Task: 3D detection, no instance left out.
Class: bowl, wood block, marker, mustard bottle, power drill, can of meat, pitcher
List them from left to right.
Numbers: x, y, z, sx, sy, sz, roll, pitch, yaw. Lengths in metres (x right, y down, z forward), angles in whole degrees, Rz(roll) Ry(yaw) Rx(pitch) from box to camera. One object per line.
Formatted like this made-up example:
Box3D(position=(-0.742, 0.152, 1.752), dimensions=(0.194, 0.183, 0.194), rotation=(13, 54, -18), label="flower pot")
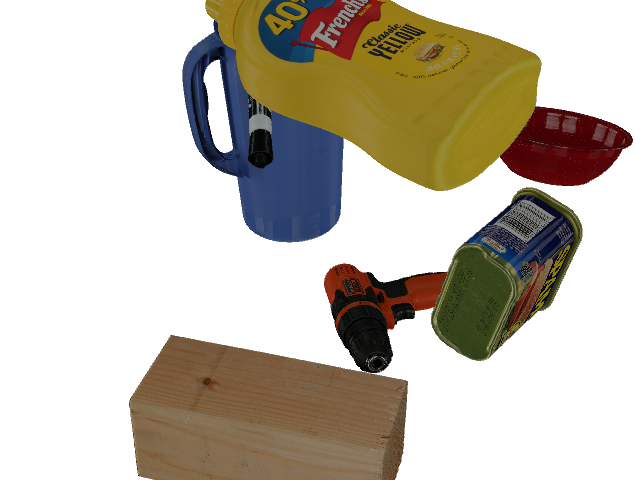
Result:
Box3D(position=(-0.046, -0.104, 0.810), dimensions=(0.020, 0.121, 0.020), rotation=(-2, -34, -2), label="marker")
Box3D(position=(-0.040, 0.154, 0.872), dimensions=(0.206, 0.090, 0.090), rotation=(10, 36, 14), label="wood block")
Box3D(position=(-0.045, -0.120, 1.103), dimensions=(0.149, 0.243, 0.144), rotation=(8, 35, 14), label="pitcher")
Box3D(position=(0.013, -0.097, 0.569), dimensions=(0.192, 0.058, 0.096), rotation=(29, 53, 29), label="mustard bottle")
Box3D(position=(0.106, 0.074, 1.138), dimensions=(0.187, 0.057, 0.184), rotation=(-5, 29, -9), label="power drill")
Box3D(position=(0.129, 0.026, 0.749), dimensions=(0.057, 0.102, 0.083), rotation=(36, 48, 22), label="can of meat")
Box3D(position=(0.255, -0.101, 1.172), dimensions=(0.162, 0.055, 0.162), rotation=(6, 22, -3), label="bowl")
